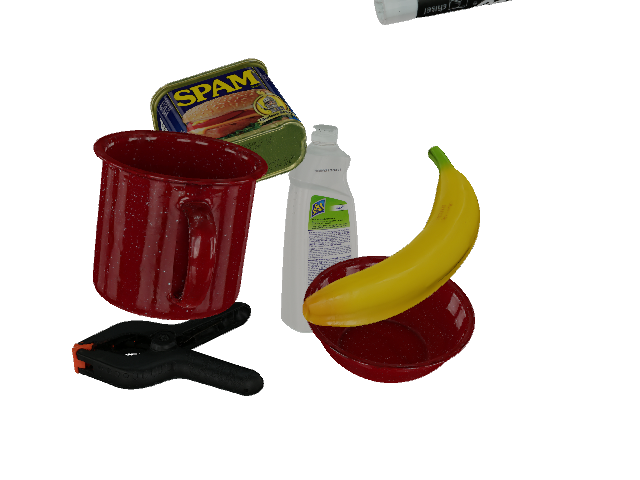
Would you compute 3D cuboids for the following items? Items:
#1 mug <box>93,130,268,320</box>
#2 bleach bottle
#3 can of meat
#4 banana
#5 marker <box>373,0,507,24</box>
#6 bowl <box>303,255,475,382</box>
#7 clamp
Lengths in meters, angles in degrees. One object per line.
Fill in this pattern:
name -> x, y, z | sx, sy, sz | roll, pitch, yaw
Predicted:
mug -> -0.076, -0.004, 0.570 | 0.093, 0.081, 0.117 | 1, 21, -23
bleach bottle -> 0.006, -0.016, 1.307 | 0.102, 0.251, 0.068 | -7, 20, -30
can of meat -> -0.071, -0.088, 0.842 | 0.102, 0.057, 0.084 | -20, 51, -17
banana -> 0.064, 0.008, 0.751 | 0.070, 0.037, 0.197 | 25, 48, 18
marker -> 0.084, -0.117, 0.480 | 0.121, 0.020, 0.020 | -12, 2, -8
bowl -> 0.062, 0.084, 1.014 | 0.162, 0.055, 0.162 | 3, 37, -3
clamp -> -0.135, 0.095, 0.973 | 0.171, 0.039, 0.120 | 4, 27, -3
